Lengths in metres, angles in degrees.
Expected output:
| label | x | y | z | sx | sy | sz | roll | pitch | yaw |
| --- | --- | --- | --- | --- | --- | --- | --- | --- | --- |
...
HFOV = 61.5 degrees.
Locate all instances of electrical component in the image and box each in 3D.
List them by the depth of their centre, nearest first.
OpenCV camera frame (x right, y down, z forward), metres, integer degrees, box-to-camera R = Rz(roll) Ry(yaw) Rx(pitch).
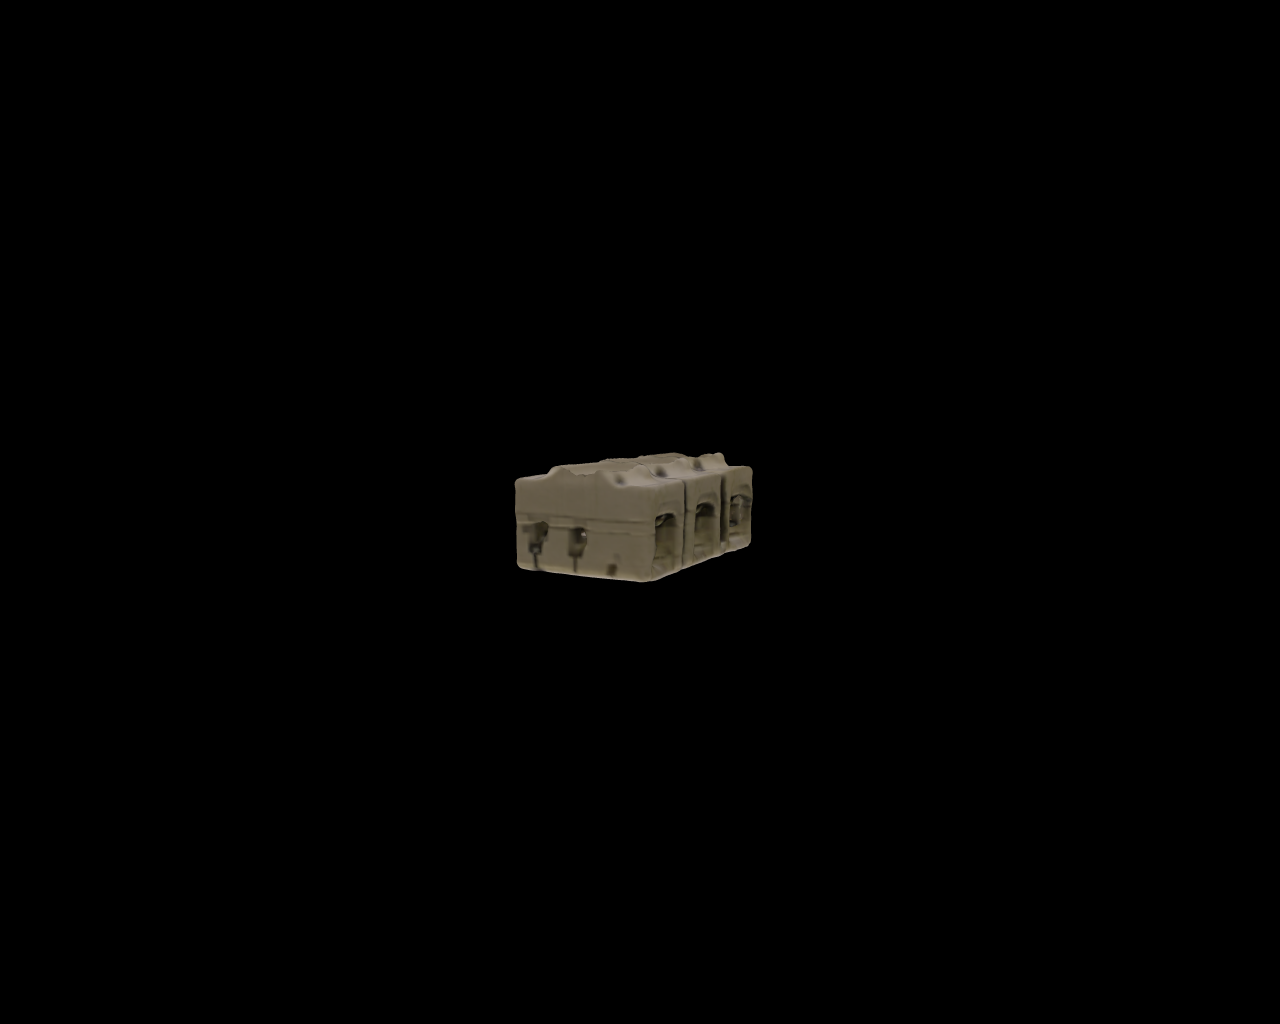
| label | x | y | z | sx | sy | sz | roll | pitch | yaw |
| --- | --- | --- | --- | --- | --- | --- | --- | --- | --- |
| electrical component | 0.001 | -0.003 | 0.650 | 0.089 | 0.061 | 0.150 | 4 | 8 | 28 |
